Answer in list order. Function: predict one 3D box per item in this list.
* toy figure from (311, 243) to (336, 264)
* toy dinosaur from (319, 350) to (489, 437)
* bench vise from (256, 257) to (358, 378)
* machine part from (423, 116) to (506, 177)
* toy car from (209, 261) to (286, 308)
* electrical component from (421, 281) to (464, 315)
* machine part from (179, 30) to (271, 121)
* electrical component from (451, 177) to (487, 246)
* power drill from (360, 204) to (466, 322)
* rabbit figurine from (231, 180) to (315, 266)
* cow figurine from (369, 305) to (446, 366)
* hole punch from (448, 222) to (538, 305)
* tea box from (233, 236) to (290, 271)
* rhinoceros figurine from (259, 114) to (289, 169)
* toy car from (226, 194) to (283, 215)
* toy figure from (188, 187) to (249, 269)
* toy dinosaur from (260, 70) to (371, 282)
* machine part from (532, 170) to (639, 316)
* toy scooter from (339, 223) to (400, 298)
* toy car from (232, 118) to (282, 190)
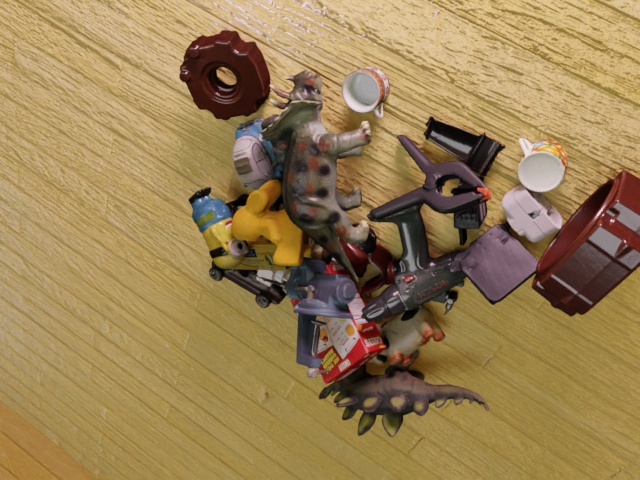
[{"bbox_3d":[-0.003,-0.005,1.172,0.064,0.058,0.154,-135,33,-54],"label":"toy figure"},{"bbox_3d":[0.162,0.335,1.181,0.472,0.198,0.105,-20,109,39],"label":"toy dinosaur"},{"bbox_3d":[-0.019,0.155,1.102,0.224,0.128,0.240,0,81,42],"label":"bench vise"},{"bbox_3d":[0.244,-0.169,0.940,0.139,0.039,0.084,32,134,9],"label":"machine part"},{"bbox_3d":[-0.174,0.090,1.304,0.202,0.089,0.053,28,131,15],"label":"toy car"},{"bbox_3d":[0.237,0.105,1.099,0.102,0.045,0.078,18,126,21],"label":"electrical component"},{"bbox_3d":[-0.186,-0.319,1.058,0.179,0.056,0.179,6,134,7],"label":"machine part"},{"bbox_3d":[0.271,-0.048,0.970,0.048,0.075,0.119,1,113,30],"label":"electrical component"},{"bbox_3d":[0.158,0.036,1.037,0.232,0.086,0.207,-20,93,7],"label":"power drill"},{"bbox_3d":[-0.104,-0.033,1.081,0.173,0.122,0.162,7,118,21],"label":"rabbit figurine"},{"bbox_3d":[0.163,0.206,1.167,0.195,0.085,0.127,-43,49,28],"label":"cow figurine"},{"bbox_3d":[0.321,0.047,0.977,0.142,0.092,0.116,-41,67,9],"label":"hole punch"},{"bbox_3d":[-0.132,0.018,1.232,0.170,0.098,0.068,-2,116,30],"label":"tea box"},{"bbox_3d":[-0.052,-0.163,1.071,0.073,0.112,0.190,-14,117,37],"label":"rhinoceros figurine"},{"bbox_3d":[-0.136,-0.070,1.198,0.202,0.073,0.056,0,113,31],"label":"toy car"},{"bbox_3d":[-0.222,-0.023,1.170,0.180,0.082,0.089,56,139,3],"label":"toy figure"},{"bbox_3d":[-0.009,-0.103,0.979,0.192,0.131,0.404,-1,104,-4],"label":"toy dinosaur"},{"bbox_3d":[0.425,0.004,0.827,0.087,0.201,0.201,37,130,9],"label":"machine part"},{"bbox_3d":[0.101,0.056,1.135,0.184,0.075,0.135,38,130,0],"label":"toy scooter"},{"bbox_3d":[-0.129,-0.165,1.121,0.109,0.103,0.161,-8,115,33],"label":"toy car"}]
